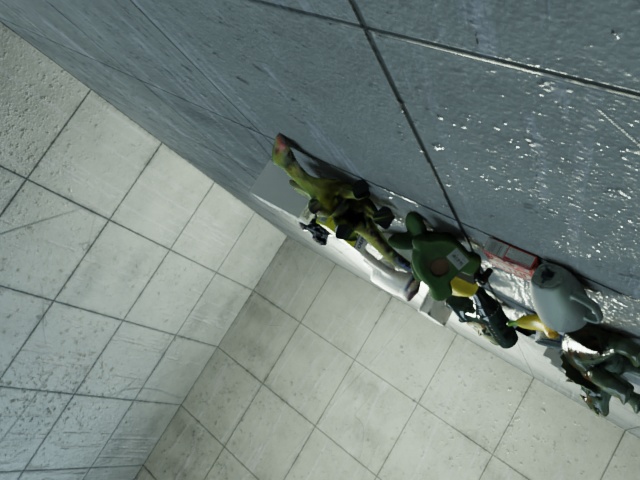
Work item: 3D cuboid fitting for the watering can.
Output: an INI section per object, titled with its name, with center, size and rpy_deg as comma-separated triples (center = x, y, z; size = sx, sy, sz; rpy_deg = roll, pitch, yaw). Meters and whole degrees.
[watering can]
center = 0.241, 0.117, 1.790
size = 0.226, 0.104, 0.344
rpy_deg = 29, 175, 19

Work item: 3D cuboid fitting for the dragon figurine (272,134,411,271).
[dragon figurine]
center = 0.036, -0.077, 1.142
size = 0.404, 0.122, 0.246
rpy_deg = 45, 176, -33

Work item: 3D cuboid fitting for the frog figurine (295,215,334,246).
[frog figurine]
center = 0.005, -0.077, 1.530
size = 0.137, 0.120, 0.163
rpy_deg = 23, -150, 0
